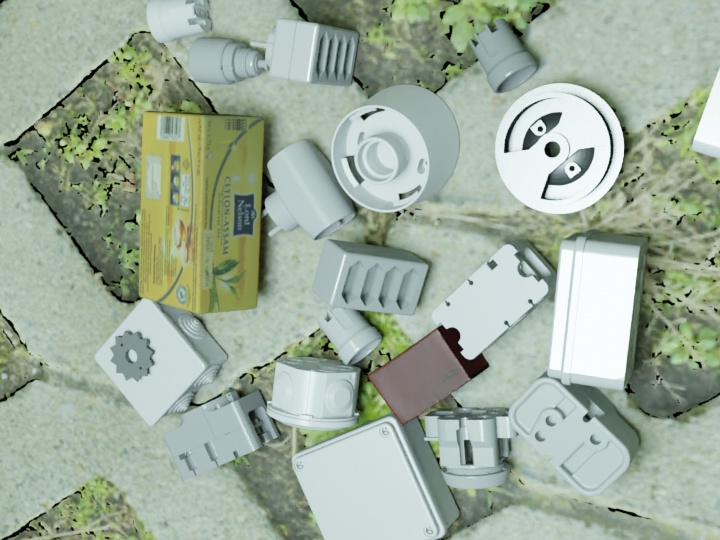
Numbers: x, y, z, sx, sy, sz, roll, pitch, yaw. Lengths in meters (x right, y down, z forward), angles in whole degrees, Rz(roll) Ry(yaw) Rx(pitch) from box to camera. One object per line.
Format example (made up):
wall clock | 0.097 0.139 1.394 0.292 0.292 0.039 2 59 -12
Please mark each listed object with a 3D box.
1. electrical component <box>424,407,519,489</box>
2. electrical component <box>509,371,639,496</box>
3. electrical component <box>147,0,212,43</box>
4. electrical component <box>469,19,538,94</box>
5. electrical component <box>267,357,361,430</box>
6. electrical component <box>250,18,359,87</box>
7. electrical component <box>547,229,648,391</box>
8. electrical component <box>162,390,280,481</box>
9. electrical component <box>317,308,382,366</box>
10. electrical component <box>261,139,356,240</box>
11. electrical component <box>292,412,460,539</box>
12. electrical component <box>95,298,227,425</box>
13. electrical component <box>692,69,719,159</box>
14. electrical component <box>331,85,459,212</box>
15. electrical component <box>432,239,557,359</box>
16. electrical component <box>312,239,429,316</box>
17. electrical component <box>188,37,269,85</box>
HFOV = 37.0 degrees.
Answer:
electrical component | 0.094 0.147 0.889 0.078 0.058 0.057 -3 93 24
electrical component | 0.171 0.125 0.851 0.095 0.059 0.053 45 111 12
electrical component | -0.161 -0.226 0.959 0.046 0.040 0.040 -5 95 18
electrical component | 0.112 -0.169 0.849 0.040 0.040 0.046 -34 77 23
electrical component | -0.039 0.106 0.929 0.080 0.080 0.051 8 95 22
electrical component | -0.054 -0.183 0.894 0.076 0.083 0.047 14 102 21
electrical component | 0.183 0.029 0.823 0.057 0.078 0.113 7 100 19
electrical component | -0.130 0.148 0.989 0.089 0.050 0.055 -26 87 24
electrical component | -0.010 0.053 0.931 0.040 0.040 0.046 -45 74 22
electrical component | -0.055 -0.059 0.932 0.079 0.044 0.077 -35 83 23
electrical component | 0.013 0.188 0.929 0.109 0.056 0.108 -26 87 24
electrical component | -0.184 0.081 1.004 0.099 0.048 0.099 48 112 11
electrical component | 0.278 -0.110 0.745 0.057 0.113 0.078 22 105 22
electrical component | 0.028 -0.099 0.894 0.099 0.064 0.099 11 114 26
electrical component | 0.111 0.022 0.865 0.089 0.056 0.050 -45 79 22
electrical component | 0.000 0.000 0.906 0.076 0.083 0.047 37 115 55
electrical component | -0.114 -0.183 0.943 0.078 0.040 0.040 8 100 22
